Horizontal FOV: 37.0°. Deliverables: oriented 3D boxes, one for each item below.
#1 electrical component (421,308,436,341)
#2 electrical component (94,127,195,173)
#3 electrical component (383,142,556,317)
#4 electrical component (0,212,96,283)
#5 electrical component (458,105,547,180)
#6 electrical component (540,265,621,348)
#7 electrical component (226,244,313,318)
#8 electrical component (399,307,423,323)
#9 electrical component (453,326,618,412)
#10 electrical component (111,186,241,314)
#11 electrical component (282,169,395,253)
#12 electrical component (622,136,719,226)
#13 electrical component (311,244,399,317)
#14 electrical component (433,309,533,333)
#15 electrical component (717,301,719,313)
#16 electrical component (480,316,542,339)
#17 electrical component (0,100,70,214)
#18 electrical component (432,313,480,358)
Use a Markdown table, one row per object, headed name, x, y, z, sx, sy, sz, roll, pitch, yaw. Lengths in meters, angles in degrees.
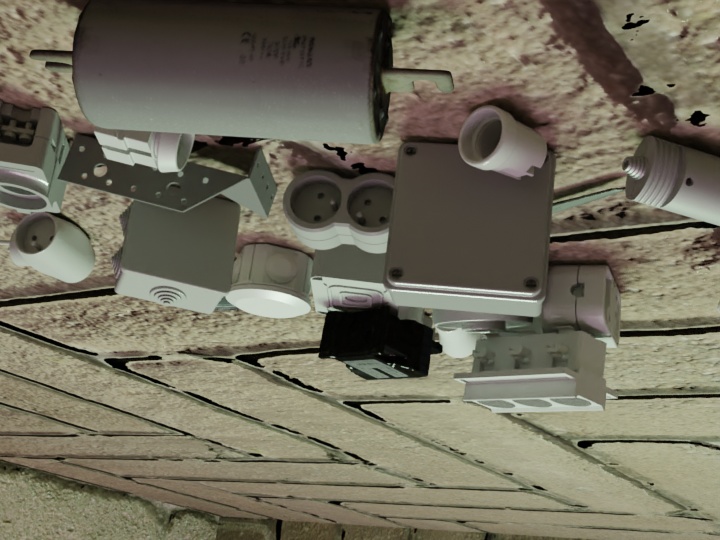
| name | x | y | z | sx | sy | sz | roll | pitch | yaw |
| --- | --- | --- | --- | --- | --- | --- | --- | --- | --- |
| electrical component | 0.041 | 0.062 | 1.122 | 0.081 | 0.042 | 0.064 | -9 | 157 | 41 |
| electrical component | -0.146 | -0.095 | 0.740 | 0.055 | 0.048 | 0.066 | 15 | 162 | 4 |
| electrical component | 0.077 | -0.028 | 0.746 | 0.109 | 0.108 | 0.056 | 4 | 163 | 10 |
| electrical component | -0.303 | -0.021 | 1.014 | 0.079 | 0.043 | 0.077 | 2 | 160 | 16 |
| electrical component | 0.093 | -0.081 | 0.695 | 0.046 | 0.040 | 0.040 | 16 | 160 | -41 |
| electrical component | 0.196 | 0.033 | 0.959 | 0.059 | 0.053 | 0.095 | 0 | 160 | 22 |
| electrical component | -0.083 | 0.012 | 1.012 | 0.080 | 0.051 | 0.080 | 7 | 161 | 2 |
| electrical component | 0.043 | 0.043 | 1.061 | 0.040 | 0.046 | 0.040 | 7 | 161 | 2 |
| electrical component | 0.156 | 0.089 | 0.952 | 0.079 | 0.063 | 0.121 | 25 | 157 | -39 |
| electrical component | -0.151 | -0.017 | 0.885 | 0.100 | 0.099 | 0.048 | 14 | 147 | -17 |
| electrical component | 0.015 | -0.037 | 0.830 | 0.138 | 0.052 | 0.073 | 5 | 161 | 10 |
| electrical component | 0.209 | -0.059 | 0.703 | 0.081 | 0.043 | 0.043 | 14 | 160 | -16 |
| electrical component | 0.000 | 0.000 | 0.935 | 0.078 | 0.057 | 0.113 | 7 | 161 | 3 |
| electrical component | 0.112 | 0.024 | 0.988 | 0.099 | 0.064 | 0.099 | -1 | 172 | 0 |
| electrical component | 0.330 | 0.027 | 0.904 | 0.043 | 0.043 | 0.081 | 6 | 161 | 5 |
| electrical component | 0.166 | 0.064 | 1.050 | 0.095 | 0.059 | 0.053 | 4 | 161 | 10 |
| electrical component | -0.252 | -0.080 | 0.807 | 0.050 | 0.055 | 0.089 | 9 | 161 | -3 |
| electrical component | 0.096 | 0.058 | 1.091 | 0.044 | 0.044 | 0.065 | 1 | 155 | 18 |
